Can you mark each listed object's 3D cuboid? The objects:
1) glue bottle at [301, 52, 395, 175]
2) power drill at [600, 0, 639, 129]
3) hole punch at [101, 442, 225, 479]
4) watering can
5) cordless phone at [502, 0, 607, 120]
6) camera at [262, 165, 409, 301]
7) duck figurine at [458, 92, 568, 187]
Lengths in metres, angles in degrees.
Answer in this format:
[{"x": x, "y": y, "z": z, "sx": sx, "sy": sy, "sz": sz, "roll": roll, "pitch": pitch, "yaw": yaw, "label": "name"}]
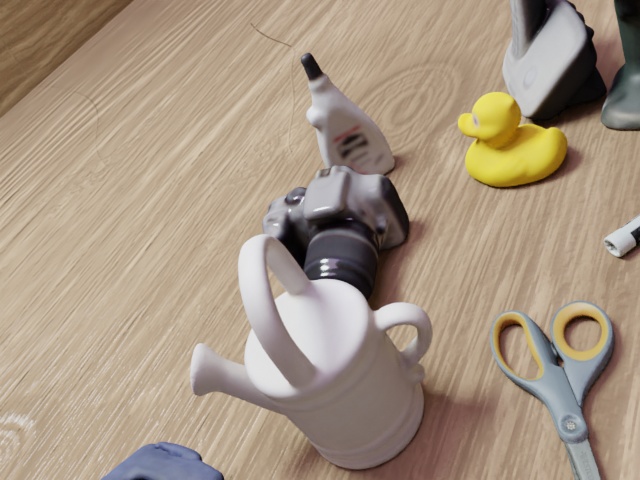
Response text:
[{"x": 0.021, "y": -0.135, "z": 0.648, "sx": 0.078, "sy": 0.174, "sz": 0.037, "roll": -33, "pitch": 37, "yaw": 1, "label": "glue bottle"}, {"x": 0.279, "y": -0.208, "z": 0.508, "sx": 0.075, "sy": 0.209, "sz": 0.230, "roll": 3, "pitch": 50, "yaw": 39, "label": "power drill"}, {"x": -0.131, "y": 0.207, "z": 0.446, "sx": 0.108, "sy": 0.091, "sz": 0.101, "roll": 2, "pitch": 49, "yaw": 38, "label": "hole punch"}, {"x": -0.011, "y": 0.080, "z": 0.412, "sx": 0.173, "sy": 0.195, "sz": 0.100, "roll": -35, "pitch": 37, "yaw": -1, "label": "watering can"}, {"x": 0.225, "y": -0.233, "z": 0.596, "sx": 0.094, "sy": 0.186, "sz": 0.147, "roll": -21, "pitch": 38, "yaw": 16, "label": "cordless phone"}, {"x": 0.005, "y": 0.002, "z": 0.567, "sx": 0.142, "sy": 0.101, "sz": 0.137, "roll": -14, "pitch": 41, "yaw": 25, "label": "camera"}, {"x": 0.185, "y": -0.106, "z": 0.567, "sx": 0.104, "sy": 0.086, "sz": 0.077, "roll": 6, "pitch": 52, "yaw": 41, "label": "duck figurine"}]
